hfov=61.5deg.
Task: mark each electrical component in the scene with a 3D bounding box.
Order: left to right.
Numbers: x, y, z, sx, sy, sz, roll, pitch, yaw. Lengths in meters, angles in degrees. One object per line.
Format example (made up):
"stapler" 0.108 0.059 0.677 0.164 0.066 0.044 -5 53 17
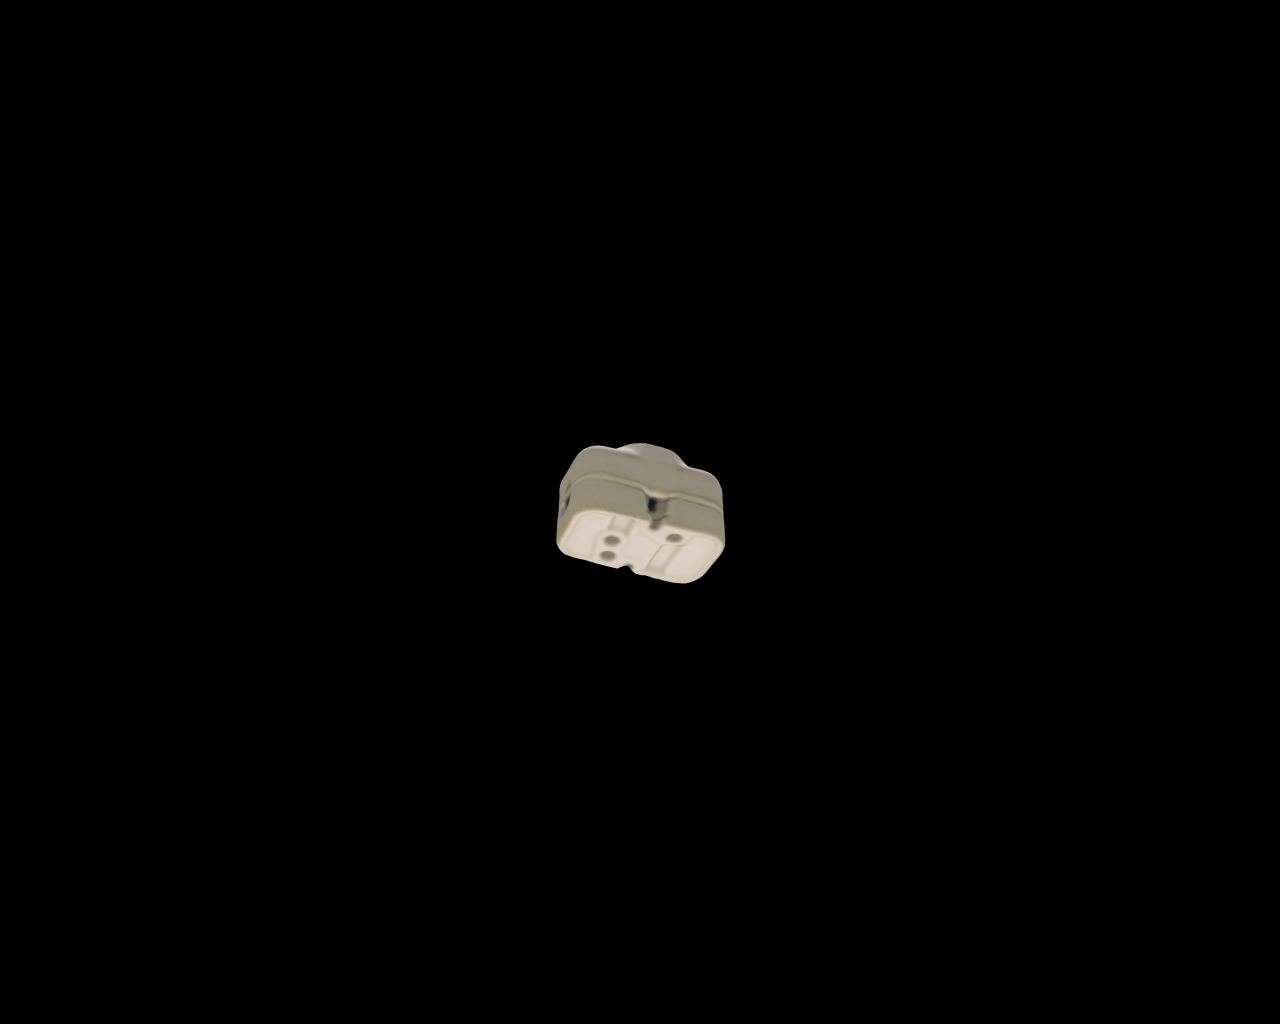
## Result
"electrical component" 0.001 -0.003 0.650 0.095 0.059 0.053 14 -40 -17
